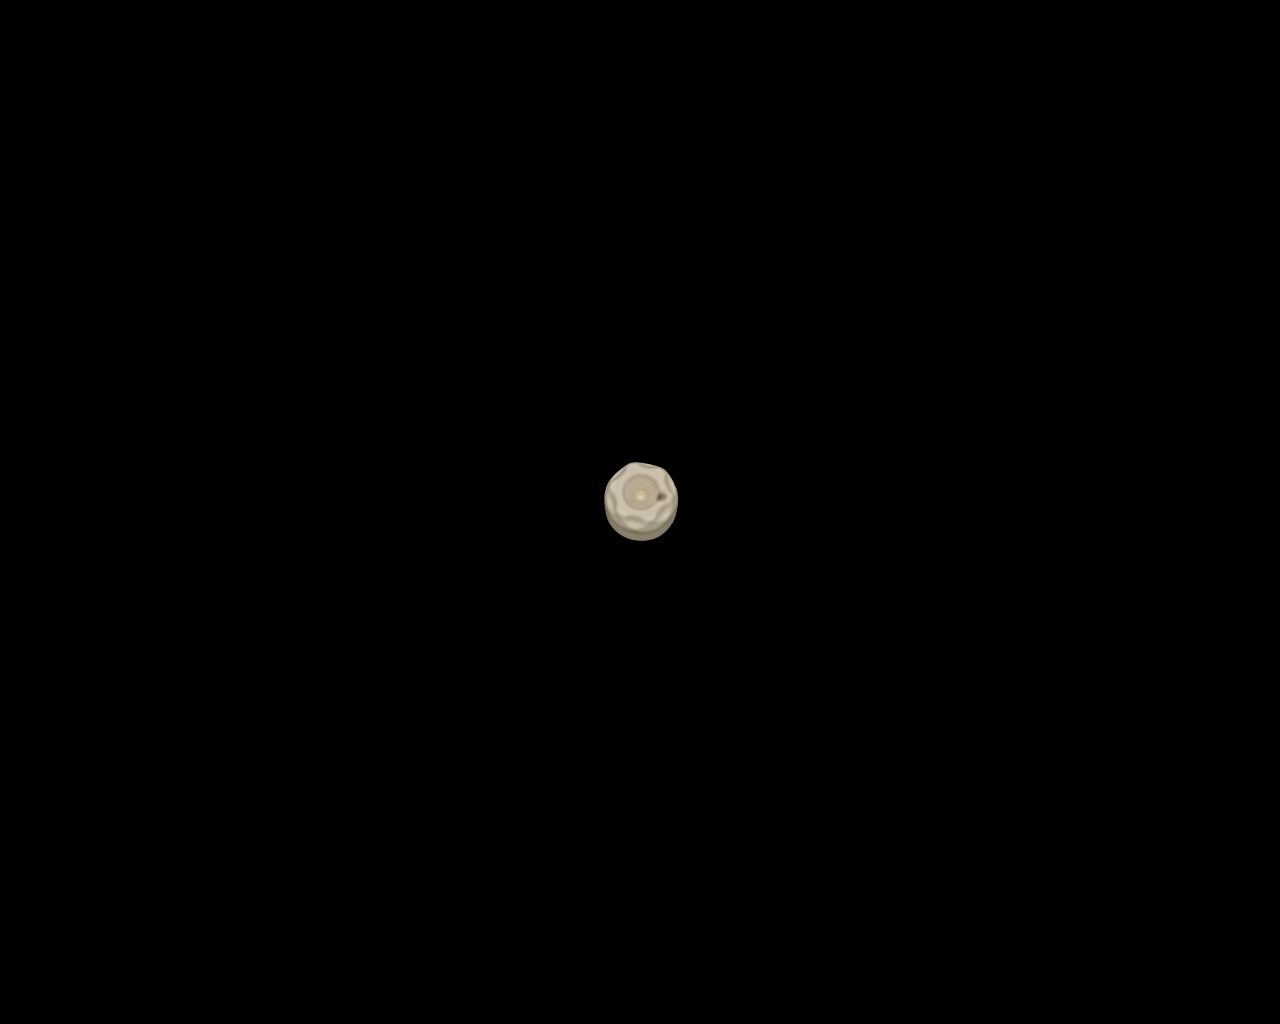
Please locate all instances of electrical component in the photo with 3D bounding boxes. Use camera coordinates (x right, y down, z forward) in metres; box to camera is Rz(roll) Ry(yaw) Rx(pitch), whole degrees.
[{"bbox_3d":[0.001,-0.003,0.650,0.043,0.043,0.062,0,-18,0],"label":"electrical component"}]
